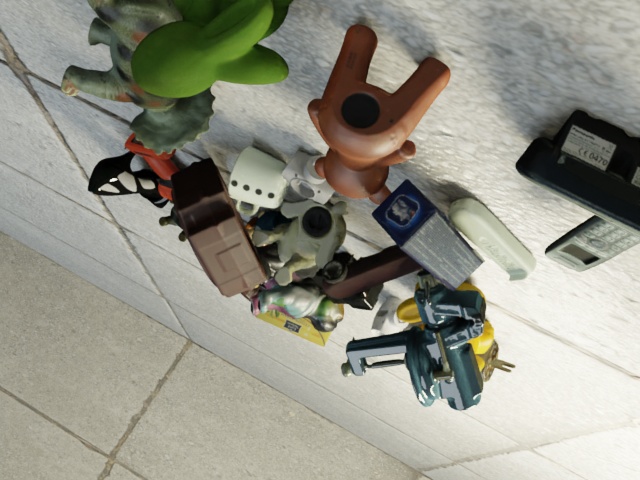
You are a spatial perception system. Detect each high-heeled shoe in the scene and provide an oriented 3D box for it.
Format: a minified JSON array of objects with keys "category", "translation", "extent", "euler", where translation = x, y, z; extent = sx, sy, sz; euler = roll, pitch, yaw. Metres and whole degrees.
[{"category":"high-heeled shoe","translation":[-0.383,-0.093,1.097],"extent":[0.086,0.145,0.248],"euler":[26,154,15]}]

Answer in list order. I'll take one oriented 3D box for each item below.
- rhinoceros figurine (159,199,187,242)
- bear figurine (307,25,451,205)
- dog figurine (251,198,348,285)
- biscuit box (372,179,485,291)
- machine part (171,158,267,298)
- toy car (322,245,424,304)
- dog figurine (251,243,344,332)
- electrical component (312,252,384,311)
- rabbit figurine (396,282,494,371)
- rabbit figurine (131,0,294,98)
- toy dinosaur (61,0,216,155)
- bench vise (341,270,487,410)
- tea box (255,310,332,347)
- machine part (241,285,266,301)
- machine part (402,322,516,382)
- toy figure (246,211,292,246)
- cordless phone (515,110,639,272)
[{"category":"rhinoceros figurine","translation":[-0.247,-0.024,1.127],"extent":[0.191,0.073,0.112],"euler":[30,-176,24]},{"category":"bear figurine","translation":[0.056,-0.119,0.599],"extent":[0.120,0.132,0.195],"euler":[28,174,10]},{"category":"dog figurine","translation":[-0.005,-0.005,0.919],"extent":[0.121,0.172,0.190],"euler":[68,-163,6]},{"category":"biscuit box","translation":[0.140,0.000,0.670],"extent":[0.059,0.063,0.202],"euler":[51,-170,35]},{"category":"machine part","translation":[-0.173,-0.019,0.906],"extent":[0.202,0.087,0.200],"euler":[-119,6,-53]},{"category":"toy car","translation":[0.098,0.036,0.807],"extent":[0.202,0.053,0.089],"euler":[-23,139,14]},{"category":"dog figurine","translation":[-0.034,0.096,1.119],"extent":[0.219,0.191,0.108],"euler":[3,162,-22]},{"category":"electrical component","translation":[0.053,0.083,1.031],"extent":[0.134,0.058,0.115],"euler":[46,155,-28]},{"category":"rabbit figurine","translation":[0.218,0.127,0.889],"extent":[0.163,0.122,0.173],"euler":[31,144,25]},{"category":"rabbit figurine","translation":[-0.102,-0.197,0.529],"extent":[0.159,0.170,0.121],"euler":[20,154,25]},{"category":"toy dinosaur","translation":[-0.205,-0.243,0.645],"extent":[0.192,0.131,0.404],"euler":[22,153,-8]},{"category":"bench vise","translation":[0.135,0.159,0.808],"extent":[0.241,0.129,0.223],"euler":[-14,113,24]},{"category":"tea box","translation":[-0.048,0.158,1.205],"extent":[0.170,0.098,0.068],"euler":[24,114,-2]},{"category":"machine part","translation":[-0.120,0.136,1.342],"extent":[0.179,0.056,0.179],"euler":[26,154,13]},{"category":"machine part","translation":[0.242,0.203,1.013],"extent":[0.244,0.079,0.079],"euler":[15,152,33]},{"category":"toy figure","translation":[-0.106,-0.022,1.021],"extent":[0.154,0.058,0.064],"euler":[-15,85,58]},{"category":"cordless phone","translation":[0.254,-0.030,0.546],"extent":[0.147,0.089,0.184],"euler":[28,160,7]}]
